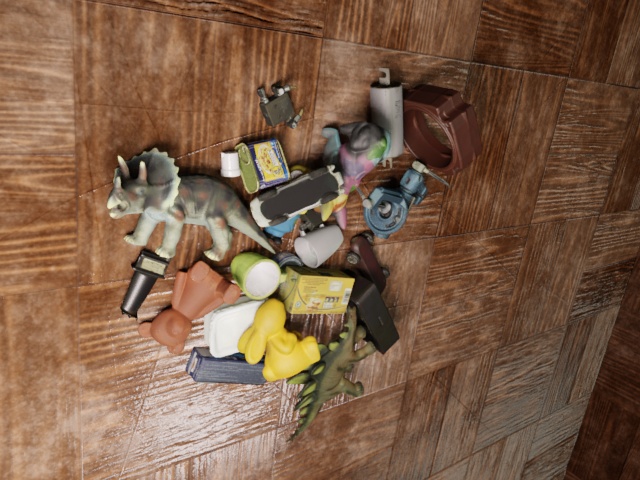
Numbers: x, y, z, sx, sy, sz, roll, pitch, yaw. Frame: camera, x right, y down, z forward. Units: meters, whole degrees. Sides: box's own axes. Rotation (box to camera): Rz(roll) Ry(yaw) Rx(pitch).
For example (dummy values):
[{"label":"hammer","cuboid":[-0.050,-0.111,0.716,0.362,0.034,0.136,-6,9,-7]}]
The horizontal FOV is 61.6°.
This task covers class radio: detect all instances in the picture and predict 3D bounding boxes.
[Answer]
[{"label":"radio","cuboid":[0.117,0.187,1.417,0.073,0.131,0.229,-40,129,-18]}]

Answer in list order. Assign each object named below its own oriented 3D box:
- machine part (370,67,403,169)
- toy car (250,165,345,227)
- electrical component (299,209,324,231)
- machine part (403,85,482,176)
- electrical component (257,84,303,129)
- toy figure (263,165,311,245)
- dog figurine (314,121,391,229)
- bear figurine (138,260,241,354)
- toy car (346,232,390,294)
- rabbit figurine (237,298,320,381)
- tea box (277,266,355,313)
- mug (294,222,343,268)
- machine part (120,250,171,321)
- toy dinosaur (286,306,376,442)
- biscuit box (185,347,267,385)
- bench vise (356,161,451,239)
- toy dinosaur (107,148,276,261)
[{"label":"machine part","cuboid":[0.161,-0.286,1.281,0.079,0.079,0.242,-22,122,-30]},{"label":"toy car","cuboid":[-0.046,-0.091,1.111,0.202,0.056,0.073,-24,97,-3]},{"label":"electrical component","cuboid":[-0.023,-0.057,1.249,0.094,0.063,0.021,-32,165,-34]},{"label":"machine part","cuboid":[0.283,-0.265,1.304,0.087,0.201,0.201,-38,128,-17]},{"label":"electrical component","cuboid":[-0.080,-0.277,1.116,0.078,0.045,0.102,-33,126,-25]},{"label":"toy figure","cuboid":[-0.073,-0.082,1.185,0.082,0.089,0.180,20,105,-41]},{"label":"dog figurine","cuboid":[0.062,-0.138,1.197,0.108,0.192,0.219,20,74,-49]},{"label":"bear figurine","cuboid":[-0.271,0.141,1.097,0.120,0.132,0.196,41,76,-20]},{"label":"toy car","cuboid":[0.127,0.068,1.426,0.089,0.053,0.201,-57,136,-30]},{"label":"rabbit figurine","cuboid":[-0.104,0.217,1.204,0.162,0.122,0.173,-23,109,-19]},{"label":"tea box","cuboid":[-0.009,0.121,1.281,0.169,0.068,0.098,9,102,-39]},{"label":"mug","cuboid":[-0.003,-0.004,1.284,0.107,0.081,0.109,-32,101,-34]},{"label":"machine part","cuboid":[-0.353,0.089,1.066,0.084,0.039,0.138,22,93,-51]},{"label":"toy dinosaur","cuboid":[0.014,0.362,1.402,0.198,0.105,0.470,-3,123,-27]},{"label":"biscuit box","cuboid":[-0.208,0.296,1.254,0.202,0.059,0.062,18,96,-41]},{"label":"bench vise","cuboid":[0.180,-0.101,1.329,0.223,0.129,0.240,-49,156,21]},{"label":"toy dinosaur","cuboid":[-0.238,-0.065,1.042,0.404,0.131,0.192,2,108,-45]}]
